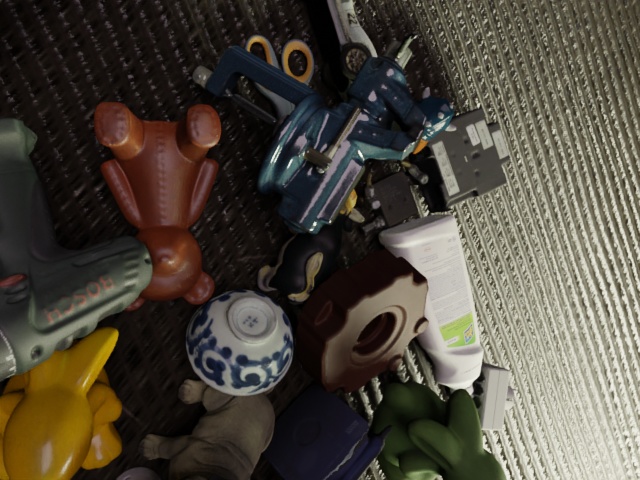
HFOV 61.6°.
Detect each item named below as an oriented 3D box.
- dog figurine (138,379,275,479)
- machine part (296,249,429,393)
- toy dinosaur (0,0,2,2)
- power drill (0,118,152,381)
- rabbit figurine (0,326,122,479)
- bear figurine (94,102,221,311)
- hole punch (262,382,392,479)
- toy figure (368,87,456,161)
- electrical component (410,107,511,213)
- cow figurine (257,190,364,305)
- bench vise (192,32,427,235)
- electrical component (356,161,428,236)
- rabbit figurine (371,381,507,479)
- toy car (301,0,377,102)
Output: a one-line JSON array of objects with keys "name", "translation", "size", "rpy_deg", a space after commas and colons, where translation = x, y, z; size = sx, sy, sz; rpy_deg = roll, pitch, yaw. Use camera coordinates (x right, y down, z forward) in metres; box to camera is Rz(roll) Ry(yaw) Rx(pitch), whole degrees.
[{"name": "dog figurine", "translation": [-0.090, 0.217, 0.538], "size": [0.121, 0.191, 0.172], "rpy_deg": [40, 74, -18]}, {"name": "machine part", "translation": [0.053, 0.098, 0.625], "size": [0.179, 0.056, 0.179], "rpy_deg": [-24, 134, -28]}, {"name": "toy dinosaur", "translation": [-0.364, -0.115, 0.420], "size": [0.105, 0.199, 0.471], "rpy_deg": [41, 77, -21]}, {"name": "power drill", "translation": [-0.266, 0.006, 0.432], "size": [0.232, 0.086, 0.207], "rpy_deg": [-23, 74, -46]}, {"name": "rabbit figurine", "translation": [-0.233, 0.155, 0.488], "size": [0.122, 0.173, 0.162], "rpy_deg": [14, 89, -18]}, {"name": "bear figurine", "translation": [-0.162, -0.026, 0.545], "size": [0.120, 0.132, 0.195], "rpy_deg": [1, 84, -15]}, {"name": "hole punch", "translation": [0.000, 0.237, 0.621], "size": [0.142, 0.116, 0.092], "rpy_deg": [-42, 97, -18]}, {"name": "toy figure", "translation": [0.098, -0.128, 0.637], "size": [0.064, 0.154, 0.058], "rpy_deg": [22, 78, -23]}, {"name": "electrical component", "translation": [0.193, -0.111, 0.730], "size": [0.134, 0.058, 0.114], "rpy_deg": [-23, 101, -21]}, {"name": "cow figurine", "translation": [-0.002, -0.004, 0.626], "size": [0.068, 0.098, 0.167], "rpy_deg": [32, 78, -13]}, {"name": "bench vise", "translation": [-0.018, -0.135, 0.558], "size": [0.241, 0.129, 0.223], "rpy_deg": [32, 106, 6]}, {"name": "electrical component", "translation": [0.092, -0.057, 0.693], "size": [0.102, 0.045, 0.078], "rpy_deg": [-21, 97, -21]}, {"name": "rabbit figurine", "translation": [0.152, 0.240, 0.630], "size": [0.121, 0.170, 0.158], "rpy_deg": [-30, 128, -24]}, {"name": "toy car", "translation": [0.019, -0.264, 0.648], "size": [0.056, 0.073, 0.201], "rpy_deg": [-21, 98, -18]}]
